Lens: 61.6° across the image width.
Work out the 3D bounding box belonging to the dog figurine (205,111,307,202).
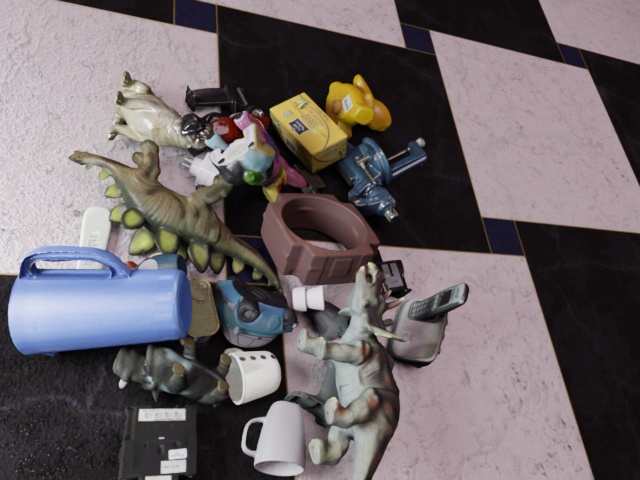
[{"bbox_3d":[-0.109,-0.135,1.053,0.219,0.108,0.192,43,13,-42],"label":"dog figurine"}]

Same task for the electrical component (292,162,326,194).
[{"bbox_3d":[-0.033,-0.123,1.179,0.102,0.045,0.078,52,27,7],"label":"electrical component"}]

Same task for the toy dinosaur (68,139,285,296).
[{"bbox_3d":[-0.248,-0.034,1.003,0.471,0.105,0.198,27,62,-12],"label":"toy dinosaur"}]

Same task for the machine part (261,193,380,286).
[{"bbox_3d":[-0.002,-0.003,1.058,0.201,0.087,0.202,-2,41,-29],"label":"machine part"}]

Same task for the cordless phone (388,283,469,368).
[{"bbox_3d":[0.223,0.165,1.044,0.089,0.184,0.146,32,55,-10],"label":"cordless phone"}]

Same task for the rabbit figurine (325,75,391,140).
[{"bbox_3d":[0.097,-0.315,1.316,0.173,0.122,0.162,5,51,-37],"label":"rabbit figurine"}]

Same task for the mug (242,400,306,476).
[{"bbox_3d":[-0.074,0.325,0.895,0.109,0.080,0.107,14,48,-9],"label":"mug"}]

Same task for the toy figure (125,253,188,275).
[{"bbox_3d":[-0.301,0.060,0.909,0.155,0.057,0.064,-14,44,12],"label":"toy figure"}]

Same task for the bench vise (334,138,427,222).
[{"bbox_3d":[0.152,-0.155,1.217,0.241,0.128,0.224,-29,57,-15],"label":"bench vise"}]

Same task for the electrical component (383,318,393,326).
[{"bbox_3d":[0.102,0.156,1.093,0.094,0.021,0.063,-6,66,-27],"label":"electrical component"}]

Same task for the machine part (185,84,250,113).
[{"bbox_3d":[-0.227,-0.313,1.195,0.139,0.039,0.084,-6,58,-25],"label":"machine part"}]

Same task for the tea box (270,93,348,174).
[{"bbox_3d":[-0.026,-0.239,1.192,0.098,0.068,0.170,-32,63,-20],"label":"tea box"}]

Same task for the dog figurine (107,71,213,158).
[{"bbox_3d":[-0.311,-0.244,1.078,0.190,0.121,0.172,12,43,-21],"label":"dog figurine"}]

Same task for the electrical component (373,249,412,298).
[{"bbox_3d":[0.139,0.067,1.144,0.075,0.047,0.119,-2,66,-26],"label":"electrical component"}]

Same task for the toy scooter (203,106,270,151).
[{"bbox_3d":[-0.167,-0.216,1.152,0.184,0.075,0.135,-25,76,-37],"label":"toy scooter"}]

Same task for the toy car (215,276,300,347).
[{"bbox_3d":[-0.124,0.138,0.957,0.161,0.103,0.109,22,15,-35],"label":"toy car"}]

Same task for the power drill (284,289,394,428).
[{"bbox_3d":[0.013,0.223,0.992,0.232,0.086,0.207,34,48,-3],"label":"power drill"}]

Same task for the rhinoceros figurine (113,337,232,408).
[{"bbox_3d":[-0.234,0.214,0.868,0.190,0.112,0.073,24,39,-24],"label":"rhinoceros figurine"}]

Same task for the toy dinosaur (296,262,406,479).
[{"bbox_3d":[0.074,0.248,0.891,0.192,0.131,0.405,5,66,-24],"label":"toy dinosaur"}]

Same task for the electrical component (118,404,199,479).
[{"bbox_3d":[-0.248,0.324,0.826,0.115,0.058,0.134,7,61,-18],"label":"electrical component"}]
